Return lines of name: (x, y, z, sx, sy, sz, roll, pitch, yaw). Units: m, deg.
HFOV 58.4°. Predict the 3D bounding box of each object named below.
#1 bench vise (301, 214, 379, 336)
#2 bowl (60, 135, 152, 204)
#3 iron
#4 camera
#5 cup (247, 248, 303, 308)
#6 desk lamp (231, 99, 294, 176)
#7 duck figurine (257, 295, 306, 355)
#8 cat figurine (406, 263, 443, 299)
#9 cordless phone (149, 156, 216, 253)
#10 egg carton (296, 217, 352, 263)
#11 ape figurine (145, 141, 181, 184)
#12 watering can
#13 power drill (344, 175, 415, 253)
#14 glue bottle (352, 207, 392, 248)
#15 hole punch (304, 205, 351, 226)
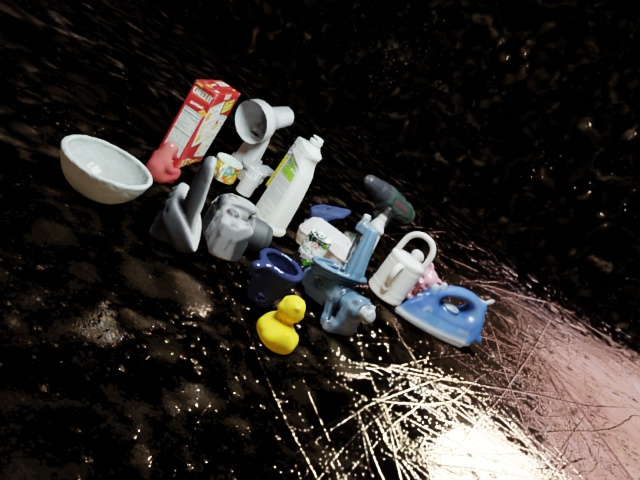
bench vise: (0.071, 0.071, 1.150, 0.207, 0.219, 0.122, 45, 21, 28)
bowl: (-0.396, -0.115, 1.036, 0.168, 0.074, 0.167, 31, 19, -11)
iron: (0.326, 0.171, 1.464, 0.259, 0.141, 0.118, 24, 21, -29)
camera: (-0.159, -0.024, 1.178, 0.137, 0.100, 0.143, 24, 21, -29)
cup: (-0.099, 0.076, 1.042, 0.091, 0.095, 0.118, 45, 21, 29)
desk lamp: (-0.172, -0.301, 1.662, 0.117, 0.213, 0.204, 41, 19, 18)
duck figurine: (-0.057, 0.137, 0.978, 0.078, 0.086, 0.104, 29, 19, -18)
cat figurine: (0.271, 0.102, 1.579, 0.127, 0.117, 0.067, 45, 21, 30)
cordless phone: (-0.230, -0.081, 1.063, 0.094, 0.185, 0.147, 28, 20, -20)
egg carton: (0.013, 0.005, 1.451, 0.150, 0.069, 0.107, 36, 18, 3)
ape figurine: (-0.339, -0.174, 1.253, 0.077, 0.092, 0.076, 43, 20, 23)
watering can: (0.219, 0.062, 1.468, 0.101, 0.194, 0.173, 33, 18, -5)
power drill: (0.165, -0.069, 1.676, 0.230, 0.208, 0.075, 20, 23, -38)
glue bottle: (0.144, -0.020, 1.573, 0.037, 0.173, 0.078, 24, 21, -30)
hole punch: (0.022, -0.068, 1.613, 0.101, 0.091, 0.109, 37, 18, 6)
